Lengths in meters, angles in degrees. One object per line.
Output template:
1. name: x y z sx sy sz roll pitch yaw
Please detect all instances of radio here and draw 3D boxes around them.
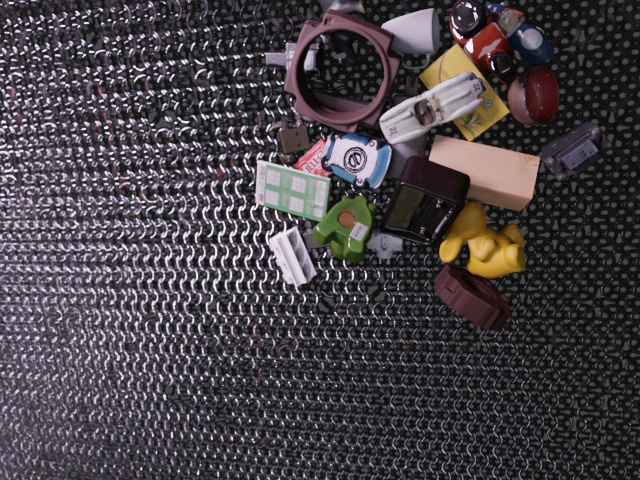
1. radio: 0.208 -0.069 1.089 0.131 0.229 0.073 19 69 4

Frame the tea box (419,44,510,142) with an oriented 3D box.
1. tea box: 0.287 -0.293 1.072 0.098 0.068 0.169 -39 95 22

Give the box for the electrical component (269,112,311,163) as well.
1. electrical component: -0.065 -0.225 1.194 0.078 0.045 0.102 -21 106 -10

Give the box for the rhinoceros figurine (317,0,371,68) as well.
1. rhinoceros figurine: 0.042 -0.445 1.078 0.112 0.073 0.190 -18 103 17

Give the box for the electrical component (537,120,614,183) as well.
1. electrical component: 0.487 -0.171 1.029 0.115 0.134 0.058 -40 95 20

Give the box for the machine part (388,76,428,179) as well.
1. machine part: 0.185 -0.214 1.117 0.079 0.079 0.243 6 108 11

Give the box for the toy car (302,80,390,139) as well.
1. toy car: 0.053 -0.279 1.141 0.202 0.053 0.089 15 121 4

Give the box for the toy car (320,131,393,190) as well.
1. toy car: 0.086 -0.165 1.131 0.162 0.103 0.109 22 98 29

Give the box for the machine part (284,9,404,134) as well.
1. machine part: 0.045 -0.323 1.044 0.201 0.087 0.200 23 118 0

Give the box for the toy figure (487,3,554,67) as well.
1. toy figure: 0.377 -0.397 1.025 0.154 0.058 0.064 42 70 -2

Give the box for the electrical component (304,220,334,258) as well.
1. electrical component: -0.003 -0.004 1.260 0.063 0.021 0.094 -10 104 16

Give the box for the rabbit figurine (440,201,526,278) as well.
1. rabbit figurine: 0.331 -0.010 1.129 0.162 0.122 0.173 -16 125 40

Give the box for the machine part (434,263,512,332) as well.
1. machine part: 0.326 0.118 1.145 0.179 0.179 0.056 31 110 2

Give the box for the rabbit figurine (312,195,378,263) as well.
1. rabbit figurine: 0.055 -0.025 1.182 0.121 0.170 0.159 21 70 4

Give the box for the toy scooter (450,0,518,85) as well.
1. toy scooter: 0.314 -0.362 1.005 0.075 0.135 0.184 -35 78 26

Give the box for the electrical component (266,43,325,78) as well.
1. electrical component: -0.051 -0.378 1.135 0.119 0.048 0.074 1 107 14

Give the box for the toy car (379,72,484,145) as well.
1. toy car: 0.213 -0.250 1.030 0.202 0.056 0.073 -24 102 15

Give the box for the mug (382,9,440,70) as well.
1. mug: 0.178 -0.395 1.064 0.107 0.081 0.109 5 115 23
